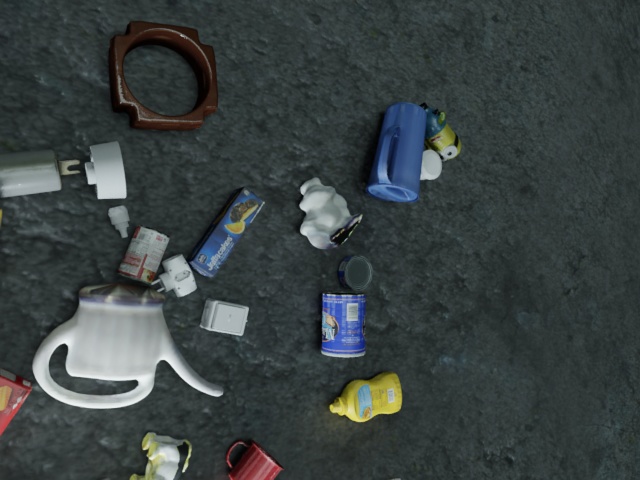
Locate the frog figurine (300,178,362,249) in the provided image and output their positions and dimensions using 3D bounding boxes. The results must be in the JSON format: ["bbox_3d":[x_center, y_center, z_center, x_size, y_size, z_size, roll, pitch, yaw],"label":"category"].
[{"bbox_3d":[0.004,-0.061,1.218,0.139,0.120,0.161,-42,72,-17],"label":"frog figurine"}]

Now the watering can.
[{"bbox_3d":[-0.340,0.199,0.974,0.347,0.103,0.226,9,82,-29],"label":"watering can"}]
